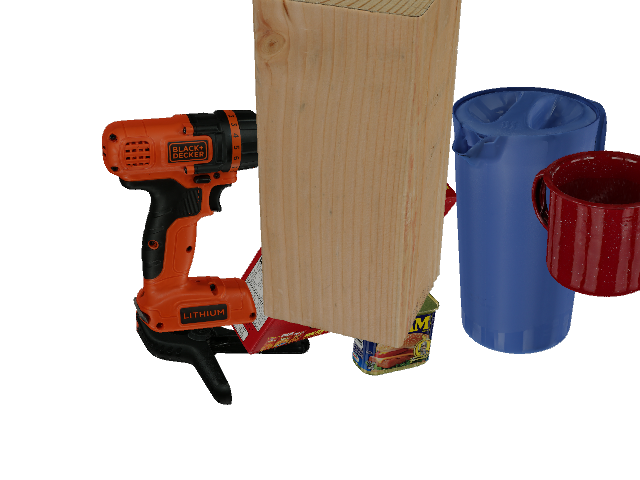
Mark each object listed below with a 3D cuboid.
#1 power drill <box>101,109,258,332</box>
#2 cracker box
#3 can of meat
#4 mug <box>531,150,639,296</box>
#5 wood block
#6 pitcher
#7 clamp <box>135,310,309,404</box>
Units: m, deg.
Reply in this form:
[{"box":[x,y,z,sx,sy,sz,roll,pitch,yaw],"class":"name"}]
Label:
[{"box":[-0.093,-0.020,0.922,0.184,0.188,0.057,-5,19,-17],"class":"power drill"},{"box":[0.016,0.013,1.081,0.163,0.072,0.214,-11,-35,-42],"class":"cracker box"},{"box":[0.091,0.113,1.316,0.101,0.084,0.057,-8,29,-25],"class":"can of meat"},{"box":[0.204,-0.016,0.807,0.093,0.081,0.117,-24,35,-31],"class":"mug"},{"box":[0.021,-0.053,0.611,0.091,0.206,0.090,12,36,18],"class":"wood block"},{"box":[0.200,-0.021,1.029,0.149,0.243,0.145,1,27,8],"class":"pitcher"},{"box":[-0.139,0.126,1.247,0.210,0.036,0.164,14,24,23],"class":"clamp"}]
